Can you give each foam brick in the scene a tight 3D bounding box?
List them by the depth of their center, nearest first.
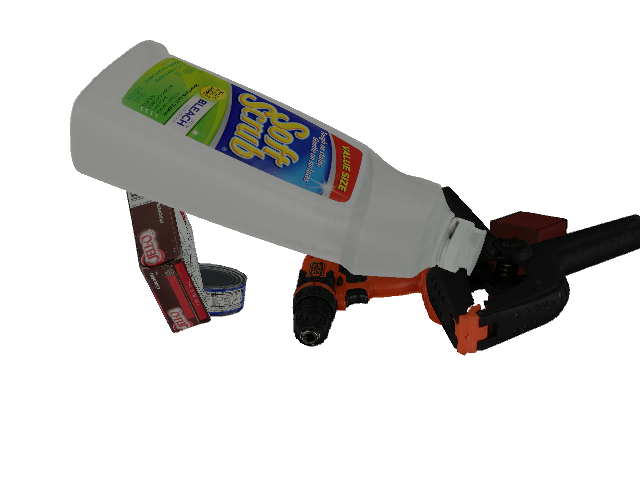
[{"bbox_3d":[0.188,0.018,0.971,0.053,0.078,0.051,13,21,41],"label":"foam brick"}]

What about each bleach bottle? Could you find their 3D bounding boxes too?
[{"bbox_3d":[-0.020,-0.041,0.644,0.251,0.068,0.102,21,41,14],"label":"bleach bottle"}]

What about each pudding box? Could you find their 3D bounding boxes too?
[{"bbox_3d":[-0.125,0.004,0.869,0.039,0.113,0.090,-15,-40,-1],"label":"pudding box"}]

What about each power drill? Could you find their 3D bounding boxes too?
[{"bbox_3d":[0.062,0.064,1.241,0.187,0.057,0.184,0,28,4],"label":"power drill"}]

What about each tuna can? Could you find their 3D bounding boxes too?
[{"bbox_3d":[-0.121,0.051,1.115,0.086,0.034,0.086,6,14,-2],"label":"tuna can"}]

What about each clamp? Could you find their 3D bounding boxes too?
[{"bbox_3d":[0.122,0.015,0.746,0.165,0.036,0.209,12,29,27],"label":"clamp"}]
